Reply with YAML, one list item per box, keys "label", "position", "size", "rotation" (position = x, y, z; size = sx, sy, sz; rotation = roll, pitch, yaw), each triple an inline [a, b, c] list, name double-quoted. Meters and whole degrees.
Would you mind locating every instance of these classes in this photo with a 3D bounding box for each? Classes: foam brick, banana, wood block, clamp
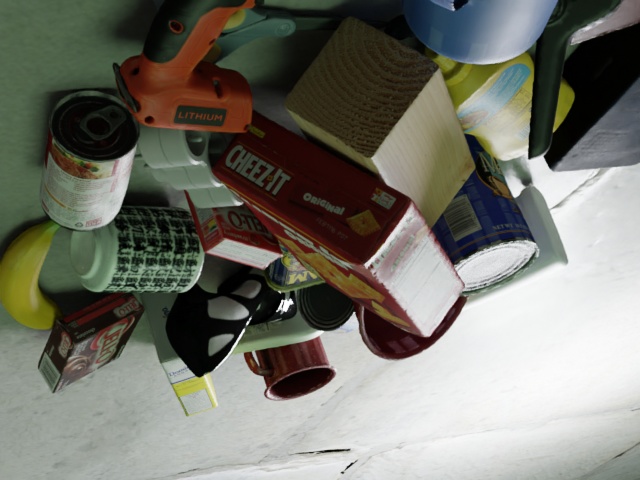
- label: "foam brick"
  position: [0.233, -0.205, 0.875]
  size: [0.078, 0.053, 0.051]
  rotation: [-20, 154, -2]
- label: "banana"
  position: [-0.271, 0.042, 1.009]
  size: [0.069, 0.037, 0.198]
  rotation: [-10, 152, -22]
- label: "wood block"
  position: [0.056, -0.086, 0.890]
  size: [0.091, 0.090, 0.206]
  rotation: [-54, 157, -5]
- label: "clamp"
  position: [0.177, -0.174, 0.829]
  size: [0.210, 0.164, 0.036]
  rotation: [-42, -168, 18]

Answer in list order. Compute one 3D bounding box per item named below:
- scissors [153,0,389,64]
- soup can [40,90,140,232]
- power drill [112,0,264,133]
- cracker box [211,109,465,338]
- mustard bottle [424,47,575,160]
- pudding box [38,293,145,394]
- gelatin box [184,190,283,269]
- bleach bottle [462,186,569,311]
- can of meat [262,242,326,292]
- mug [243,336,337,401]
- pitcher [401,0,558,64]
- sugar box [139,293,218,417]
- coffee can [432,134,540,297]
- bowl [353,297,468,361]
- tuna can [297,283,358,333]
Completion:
- label: "scissors"
  position: [-0.046, -0.154, 0.817]
  size: [0.201, 0.016, 0.096]
  rotation: [6, 140, -41]
- label: "soup can"
  position: [-0.183, -0.060, 0.841]
  size: [0.068, 0.068, 0.102]
  rotation: [-8, 151, -24]
- label: "power drill"
  position: [-0.049, -0.161, 0.736]
  size: [0.184, 0.057, 0.188]
  rotation: [1, 135, -35]
- label: "cracker box"
  position: [0.021, -0.006, 0.913]
  size: [0.072, 0.164, 0.213]
  rotation: [-56, 153, -7]
- label: "mustard bottle"
  position: [0.147, -0.134, 0.941]
  size: [0.096, 0.058, 0.191]
  rotation: [-42, 147, 20]
- label: "pudding box"
  position: [-0.241, 0.104, 1.116]
  size: [0.089, 0.039, 0.114]
  rotation: [-27, 164, -38]
- label: "gelatin box"
  position: [-0.079, -0.017, 0.989]
  size: [0.030, 0.073, 0.089]
  rotation: [-34, 150, 26]
- label: "bleach bottle"
  position: [0.153, 0.032, 1.238]
  size: [0.251, 0.102, 0.068]
  rotation: [-24, 162, 21]
- label: "can of meat"
  position: [-0.007, 0.001, 1.095]
  size: [0.102, 0.057, 0.084]
  rotation: [-12, 150, -16]
- label: "mug"
  position: [-0.045, 0.140, 1.299]
  size: [0.117, 0.081, 0.093]
  rotation: [4, 145, -39]
- label: "pitcher"
  position: [0.113, -0.215, 0.674]
  size: [0.149, 0.145, 0.243]
  rotation: [-14, 154, -11]
- label: "sugar box"
  position: [-0.153, 0.121, 1.178]
  size: [0.048, 0.093, 0.176]
  rotation: [-17, 154, -8]
- label: "coffee can"
  position: [0.139, -0.030, 1.041]
  size: [0.102, 0.140, 0.103]
  rotation: [-16, 153, -9]
- label: "bowl"
  position: [0.089, 0.046, 1.140]
  size: [0.161, 0.055, 0.162]
  rotation: [-18, 123, -31]
- label: "tuna can"
  position: [0.018, 0.061, 1.191]
  size: [0.086, 0.086, 0.033]
  rotation: [-35, 152, 27]
